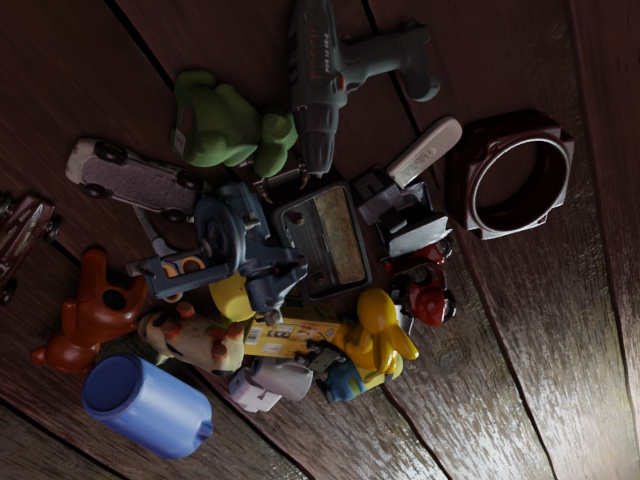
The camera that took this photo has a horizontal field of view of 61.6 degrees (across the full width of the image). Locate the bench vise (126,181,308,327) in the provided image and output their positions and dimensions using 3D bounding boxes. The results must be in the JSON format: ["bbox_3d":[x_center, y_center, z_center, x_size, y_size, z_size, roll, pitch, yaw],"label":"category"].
[{"bbox_3d":[-0.144,0.034,0.755,0.240,0.129,0.223,-16,96,-36],"label":"bench vise"}]

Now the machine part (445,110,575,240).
[{"bbox_3d":[0.323,-0.109,0.925,0.201,0.087,0.200,-15,126,-10],"label":"machine part"}]

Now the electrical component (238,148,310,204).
[{"bbox_3d":[-0.064,-0.105,0.807,0.102,0.078,0.045,-27,156,-6],"label":"electrical component"}]

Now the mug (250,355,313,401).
[{"bbox_3d":[-0.073,0.254,1.036,0.107,0.081,0.109,23,144,-21],"label":"mug"}]

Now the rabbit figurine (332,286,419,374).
[{"bbox_3d":[0.097,0.163,0.973,0.122,0.162,0.173,-16,136,-18],"label":"rabbit figurine"}]

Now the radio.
[{"bbox_3d":[-0.002,-0.003,0.894,0.131,0.073,0.229,-21,127,-4],"label":"radio"}]

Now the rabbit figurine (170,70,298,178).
[{"bbox_3d":[-0.097,-0.156,0.725,0.170,0.159,0.121,-7,117,-33],"label":"rabbit figurine"}]

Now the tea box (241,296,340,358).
[{"bbox_3d":[-0.061,0.159,0.989,0.169,0.068,0.098,12,120,-27],"label":"tea box"}]

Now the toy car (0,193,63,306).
[{"bbox_3d":[-0.454,0.019,0.772,0.089,0.053,0.202,35,109,-31],"label":"toy car"}]

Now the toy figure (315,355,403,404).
[{"bbox_3d":[0.084,0.275,1.112,0.180,0.082,0.089,-29,147,-7],"label":"toy figure"}]

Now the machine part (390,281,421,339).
[{"bbox_3d":[0.166,0.145,1.073,0.084,0.039,0.138,-5,117,-21],"label":"machine part"}]

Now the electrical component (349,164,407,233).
[{"bbox_3d":[0.092,-0.062,0.858,0.075,0.119,0.047,-32,128,8],"label":"electrical component"}]

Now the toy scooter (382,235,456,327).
[{"bbox_3d":[0.180,0.078,0.996,0.135,0.075,0.183,-7,101,-17],"label":"toy scooter"}]

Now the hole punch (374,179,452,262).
[{"bbox_3d":[0.150,-0.033,0.930,0.142,0.092,0.115,-26,155,-4],"label":"hole punch"}]

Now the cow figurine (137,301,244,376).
[{"bbox_3d":[-0.217,0.168,0.897,0.195,0.085,0.127,16,136,17],"label":"cow figurine"}]

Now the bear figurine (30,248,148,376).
[{"bbox_3d":[-0.364,0.127,0.854,0.120,0.132,0.196,26,130,-30],"label":"bear figurine"}]

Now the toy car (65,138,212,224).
[{"bbox_3d":[-0.253,-0.082,0.767,0.201,0.056,0.073,19,109,-30],"label":"toy car"}]

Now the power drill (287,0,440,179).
[{"bbox_3d":[0.054,-0.212,0.727,0.207,0.086,0.231,-13,95,-15],"label":"power drill"}]

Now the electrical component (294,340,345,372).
[{"bbox_3d":[0.002,0.218,0.995,0.094,0.021,0.063,27,112,-36],"label":"electrical component"}]
